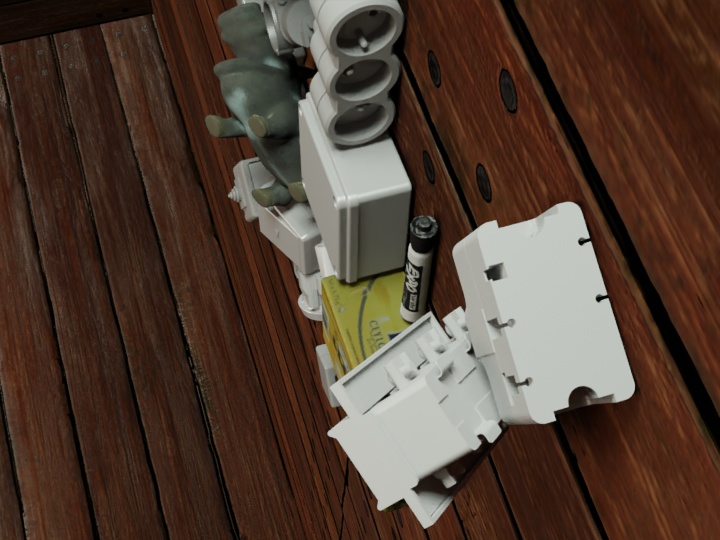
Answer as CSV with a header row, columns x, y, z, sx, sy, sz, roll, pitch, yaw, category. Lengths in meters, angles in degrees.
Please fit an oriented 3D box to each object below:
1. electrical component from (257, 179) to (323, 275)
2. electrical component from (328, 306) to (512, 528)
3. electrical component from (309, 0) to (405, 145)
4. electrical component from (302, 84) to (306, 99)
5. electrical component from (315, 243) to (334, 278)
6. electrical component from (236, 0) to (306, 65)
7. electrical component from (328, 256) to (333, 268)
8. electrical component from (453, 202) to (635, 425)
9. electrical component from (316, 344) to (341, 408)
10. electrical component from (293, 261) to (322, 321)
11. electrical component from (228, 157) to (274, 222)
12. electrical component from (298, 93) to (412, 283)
x,y,z,sx,sy,sz,roll,pitch,yaw,category
-0.054,-0.043,1.047,0.096,0.061,0.061,49,158,28,electrical component
0.044,0.065,0.544,0.078,0.063,0.121,56,-152,2,electrical component
-0.009,-0.154,0.720,0.138,0.052,0.073,94,159,-59,electrical component
-0.082,-0.194,1.085,0.043,0.043,0.081,99,154,-66,electrical component
-0.009,0.013,0.979,0.079,0.043,0.077,-151,48,-76,electrical component
-0.084,-0.238,1.024,0.076,0.047,0.083,138,117,-79,electrical component
0.000,0.000,0.917,0.043,0.043,0.062,96,156,-63,electrical component
0.081,0.022,0.492,0.055,0.050,0.089,134,121,-78,electrical component
-0.007,0.082,1.006,0.076,0.066,0.047,-120,19,-58,electrical component
-0.036,0.014,1.092,0.078,0.058,0.057,-120,22,-57,electrical component
-0.090,-0.089,1.125,0.061,0.096,0.061,172,84,-76,electrical component
-0.005,-0.065,0.813,0.108,0.056,0.108,92,161,-57,electrical component
